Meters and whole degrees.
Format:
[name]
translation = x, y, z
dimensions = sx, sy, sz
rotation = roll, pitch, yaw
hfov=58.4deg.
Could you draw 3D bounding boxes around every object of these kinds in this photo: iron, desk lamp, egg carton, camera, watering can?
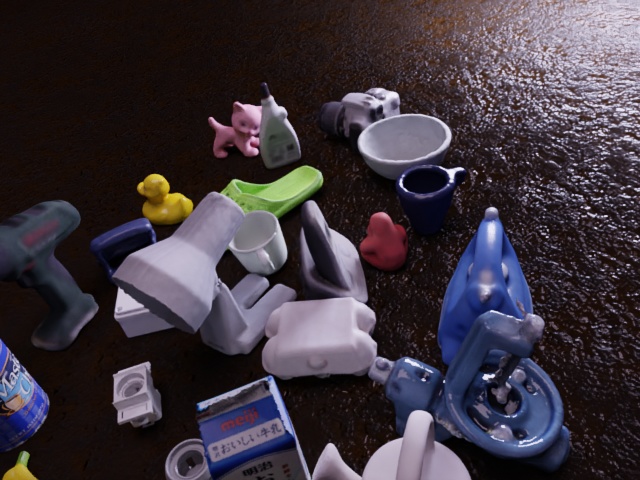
[iron]
translation = 0.218, 0.039, 0.746
dimensions = 0.118, 0.142, 0.258
rotation = 2, 42, 17
[desk lamp]
translation = -0.147, 0.056, 0.761
dimensions = 0.117, 0.214, 0.203
rotation = 18, 49, 31
[egg carton]
translation = 0.000, 0.132, 0.748
dimensions = 0.150, 0.069, 0.107
rotation = -6, 40, 7
[camera]
translation = 0.073, -0.255, 1.156
dimensions = 0.136, 0.101, 0.143
rotation = 18, 49, 31
[watering can]
translation = 0.079, 0.231, 0.516
dimensions = 0.172, 0.194, 0.101
rotation = -8, 40, 5

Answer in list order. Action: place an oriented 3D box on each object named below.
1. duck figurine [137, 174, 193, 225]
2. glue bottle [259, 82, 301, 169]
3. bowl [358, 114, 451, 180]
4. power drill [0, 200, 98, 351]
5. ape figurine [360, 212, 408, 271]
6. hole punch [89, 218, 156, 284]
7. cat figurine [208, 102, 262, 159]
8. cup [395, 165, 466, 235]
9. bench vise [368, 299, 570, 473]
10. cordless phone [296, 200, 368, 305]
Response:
[duck figurine]
translation = -0.290, -0.080, 1.055
dimensions = 0.104, 0.086, 0.077
rotation = 8, 44, 23
[glue bottle]
translation = -0.089, -0.222, 1.102
dimensions = 0.078, 0.173, 0.037
rotation = -19, 40, -8
[bowl]
translation = 0.155, -0.157, 1.042
dimensions = 0.167, 0.075, 0.167
rotation = -7, 40, 6
[power drill]
translation = -0.415, 0.059, 0.828
dimensions = 0.075, 0.209, 0.230
rotation = 5, 43, 19
[ape figurine]
translation = 0.096, -0.004, 0.864
dimensions = 0.078, 0.092, 0.076
rotation = -15, 40, -3
[hole punch]
translation = -0.332, 0.004, 0.963
dimensions = 0.109, 0.091, 0.100
rotation = -26, 42, -16
[cat figurine]
translation = -0.168, -0.235, 1.180
dimensions = 0.127, 0.118, 0.067
rotation = -2, 41, 12
[cup]
translation = 0.180, -0.063, 0.910
dimensions = 0.118, 0.095, 0.091
rotation = -23, 41, -12
[bench vise]
translation = 0.146, 0.149, 0.574
dimensions = 0.207, 0.220, 0.121
rotation = -3, 41, 11
[cordless phone]
translation = 0.007, 0.003, 0.806
dimensions = 0.094, 0.185, 0.147
rotation = -13, 40, 0
